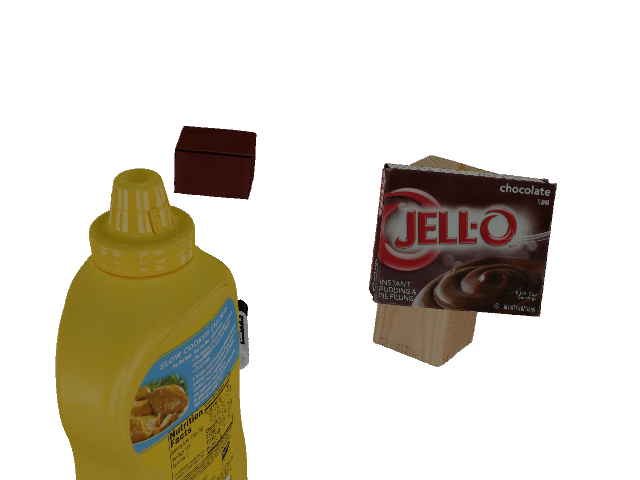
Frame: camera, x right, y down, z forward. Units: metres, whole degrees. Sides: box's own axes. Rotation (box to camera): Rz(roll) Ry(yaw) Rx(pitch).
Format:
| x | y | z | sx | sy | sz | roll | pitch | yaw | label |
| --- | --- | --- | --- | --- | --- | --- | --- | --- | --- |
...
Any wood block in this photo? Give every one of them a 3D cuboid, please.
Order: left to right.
| x | y | z | sx | sy | sz | roll | pitch | yaw | label |
| --- | --- | --- | --- | --- | --- | --- | --- | --- | --- |
| 0.128 | 0.022 | 1.190 | 0.090 | 0.206 | 0.090 | 19 | 25 | 28 | wood block |

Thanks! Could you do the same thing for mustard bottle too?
| x | y | z | sx | sy | sz | roll | pitch | yaw | label |
| --- | --- | --- | --- | --- | --- | --- | --- | --- | --- |
| -0.069 | 0.060 | 0.450 | 0.058 | 0.192 | 0.096 | 15 | 32 | 25 | mustard bottle |

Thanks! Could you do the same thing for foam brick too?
| x | y | z | sx | sy | sz | roll | pitch | yaw | label |
| --- | --- | --- | --- | --- | --- | --- | --- | --- | --- |
| -0.105 | -0.079 | 1.074 | 0.078 | 0.051 | 0.053 | 5 | 33 | 1 | foam brick |

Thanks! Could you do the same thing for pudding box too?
| x | y | z | sx | sy | sz | roll | pitch | yaw | label |
| --- | --- | --- | --- | --- | --- | --- | --- | --- | --- |
| 0.093 | -0.001 | 0.705 | 0.113 | 0.090 | 0.039 | 4 | 12 | -2 | pudding box |

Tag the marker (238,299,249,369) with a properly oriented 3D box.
| x | y | z | sx | sy | sz | roll | pitch | yaw | label |
| --- | --- | --- | --- | --- | --- | --- | --- | --- | --- |
| -0.074 | 0.082 | 0.966 | 0.020 | 0.020 | 0.121 | 0 | 19 | -4 | marker |
